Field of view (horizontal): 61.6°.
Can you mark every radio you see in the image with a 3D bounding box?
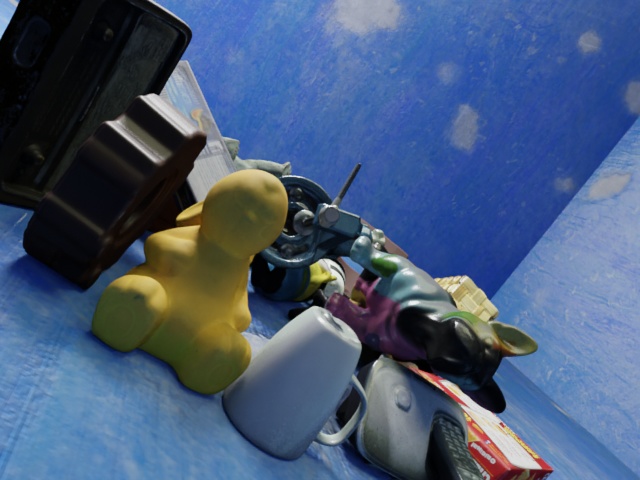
[{"bbox_3d":[-0.234,-0.139,0.508,0.073,0.229,0.131,35,8,19],"label":"radio"}]

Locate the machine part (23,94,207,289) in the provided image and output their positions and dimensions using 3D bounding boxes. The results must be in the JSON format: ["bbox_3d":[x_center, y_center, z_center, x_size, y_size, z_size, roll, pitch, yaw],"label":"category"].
[{"bbox_3d":[-0.166,-0.042,0.461,0.056,0.179,0.179,37,6,-7],"label":"machine part"}]

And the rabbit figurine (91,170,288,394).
[{"bbox_3d":[-0.084,0.016,0.453,0.122,0.173,0.162,32,11,-10],"label":"rabbit figurine"}]

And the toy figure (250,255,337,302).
[{"bbox_3d":[-0.047,0.056,0.828,0.082,0.089,0.180,56,20,14],"label":"toy figure"}]

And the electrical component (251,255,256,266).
[{"bbox_3d":[-0.073,-0.010,0.920,0.058,0.134,0.114,42,5,32],"label":"electrical component"}]

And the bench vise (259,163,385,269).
[{"bbox_3d":[0.002,-0.012,0.691,0.223,0.129,0.241,23,-10,-13],"label":"bench vise"}]

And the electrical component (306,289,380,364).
[{"bbox_3d":[0.028,0.126,0.734,0.119,0.075,0.048,29,10,-31],"label":"electrical component"}]

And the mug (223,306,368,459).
[{"bbox_3d":[-0.007,0.117,0.440,0.109,0.107,0.081,34,7,-7],"label":"mug"}]

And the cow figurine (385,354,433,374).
[{"bbox_3d":[0.155,0.156,0.762,0.167,0.068,0.098,34,43,-27],"label":"cow figurine"}]

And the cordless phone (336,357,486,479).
[{"bbox_3d":[0.098,0.207,0.496,0.146,0.088,0.184,35,10,-22],"label":"cordless phone"}]

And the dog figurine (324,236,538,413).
[{"bbox_3d":[0.122,0.096,0.603,0.219,0.108,0.191,30,1,21],"label":"dog figurine"}]

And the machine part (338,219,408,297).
[{"bbox_3d":[0.070,0.053,1.050,0.201,0.087,0.201,39,-30,6],"label":"machine part"}]

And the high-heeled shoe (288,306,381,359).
[{"bbox_3d":[0.066,0.172,0.808,0.249,0.145,0.086,6,-9,-18],"label":"high-heeled shoe"}]

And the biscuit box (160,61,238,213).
[{"bbox_3d":[-0.142,-0.095,0.587,0.202,0.059,0.063,64,-30,12],"label":"biscuit box"}]

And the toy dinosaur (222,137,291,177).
[{"bbox_3d":[-0.188,-0.120,0.964,0.192,0.131,0.404,7,-10,26],"label":"toy dinosaur"}]

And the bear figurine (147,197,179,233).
[{"bbox_3d":[-0.165,-0.030,0.640,0.196,0.120,0.132,46,13,28],"label":"bear figurine"}]
